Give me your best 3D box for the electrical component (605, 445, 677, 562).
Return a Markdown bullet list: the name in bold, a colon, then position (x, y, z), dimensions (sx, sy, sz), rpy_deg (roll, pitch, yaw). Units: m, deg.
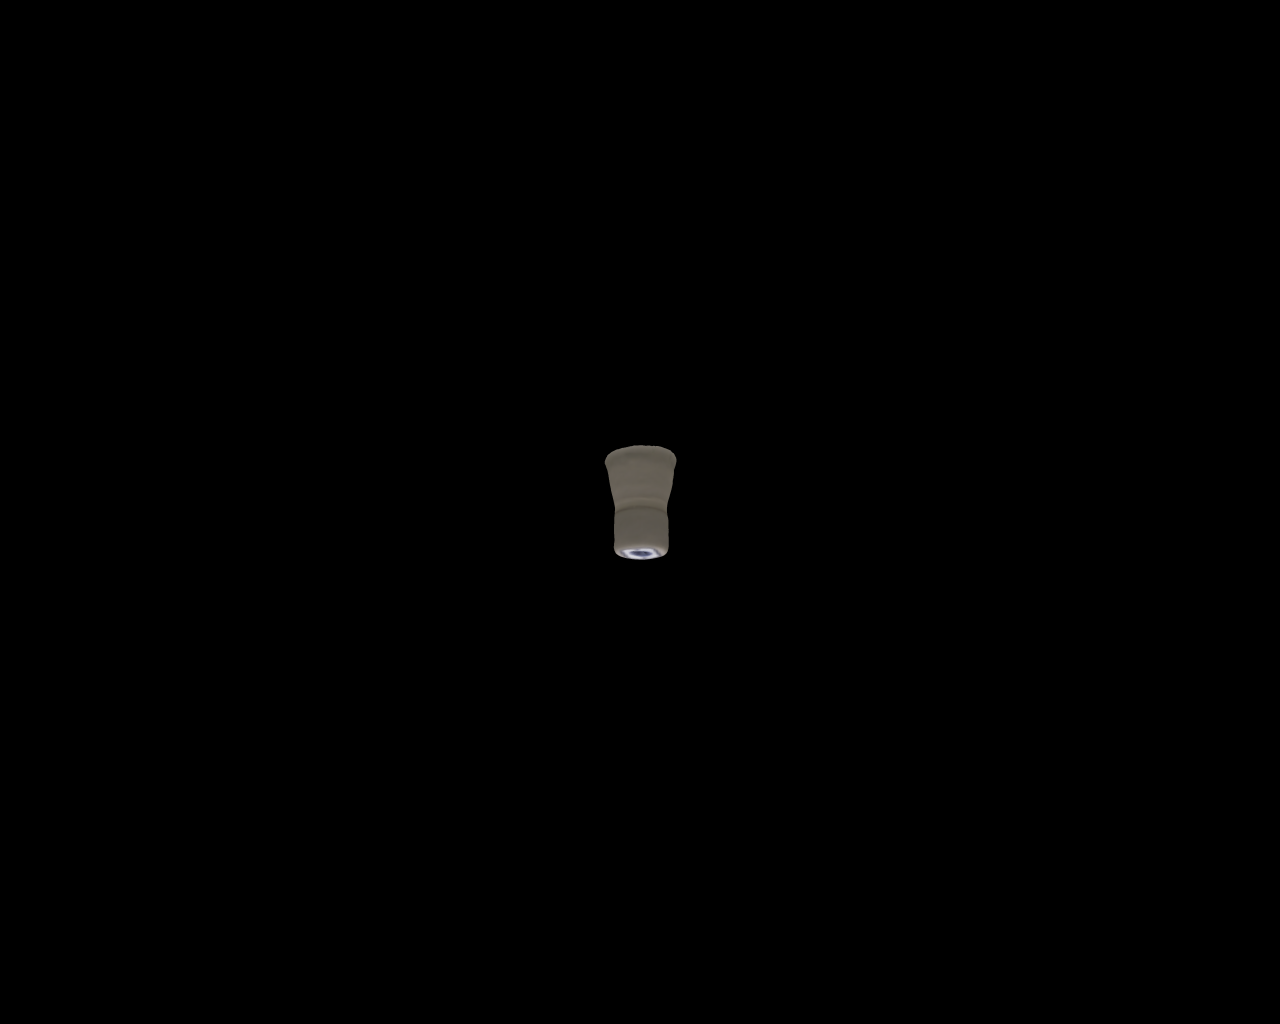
- **electrical component**: position (0.001, -0.003, 0.650), dimensions (0.044, 0.065, 0.044), rpy_deg (0, -18, 0)
